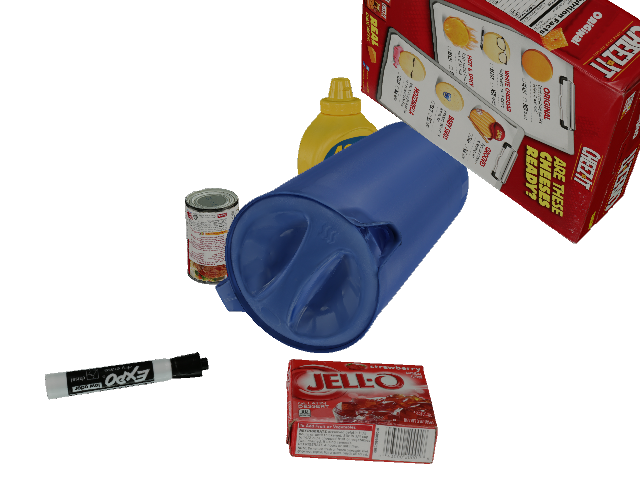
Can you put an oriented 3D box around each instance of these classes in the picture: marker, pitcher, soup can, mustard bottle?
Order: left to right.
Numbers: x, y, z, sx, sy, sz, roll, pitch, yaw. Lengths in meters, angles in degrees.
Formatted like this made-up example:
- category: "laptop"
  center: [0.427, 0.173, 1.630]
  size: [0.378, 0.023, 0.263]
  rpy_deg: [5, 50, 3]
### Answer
- category: "marker"
  center: [-0.145, 0.101, 0.804]
  size: [0.121, 0.020, 0.020]
  rpy_deg: [-7, 1, -11]
- category: "soup can"
  center: [-0.134, -0.006, 1.324]
  size: [0.068, 0.102, 0.068]
  rpy_deg: [0, 26, 0]
- category: "mustard bottle"
  center: [0.021, -0.067, 1.076]
  size: [0.096, 0.192, 0.058]
  rpy_deg: [-13, 20, -36]
- category: "pitcher"
  center: [0.027, -0.014, 0.901]
  size: [0.149, 0.145, 0.242]
  rpy_deg: [24, 31, 18]

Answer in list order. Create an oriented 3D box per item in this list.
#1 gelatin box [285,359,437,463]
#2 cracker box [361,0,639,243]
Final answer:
- category: "gelatin box"
  center: [0.023, 0.104, 0.660]
  size: [0.089, 0.030, 0.073]
  rpy_deg: [4, 23, -3]
- category: "cracker box"
  center: [0.127, -0.121, 0.749]
  size: [0.214, 0.072, 0.164]
  rpy_deg: [38, -25, 23]
